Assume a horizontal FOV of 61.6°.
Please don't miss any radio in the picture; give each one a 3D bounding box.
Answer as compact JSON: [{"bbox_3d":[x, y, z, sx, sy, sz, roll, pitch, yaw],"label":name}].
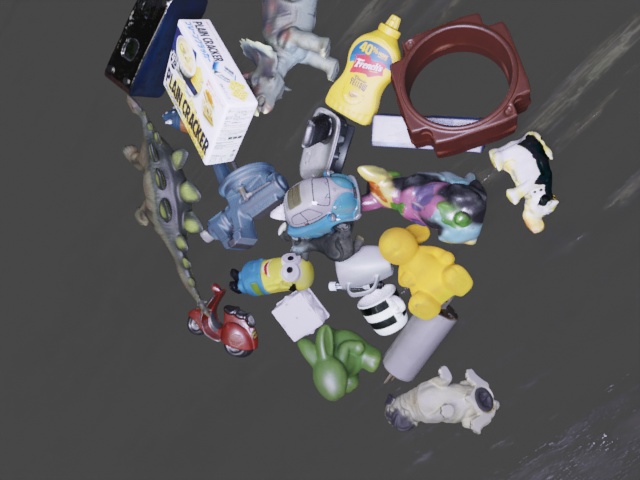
[{"bbox_3d":[-0.323,-0.393,1.057,0.073,0.131,0.229,37,113,5],"label":"radio"}]

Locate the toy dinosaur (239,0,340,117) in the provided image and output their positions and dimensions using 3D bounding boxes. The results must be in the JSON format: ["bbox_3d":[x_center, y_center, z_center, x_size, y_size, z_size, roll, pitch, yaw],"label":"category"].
[{"bbox_3d":[-0.048,-0.421,0.972,0.192,0.131,0.404,15,103,14],"label":"toy dinosaur"}]

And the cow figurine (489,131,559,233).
[{"bbox_3d":[0.373,-0.100,0.940,0.098,0.068,0.167,-27,96,17],"label":"cow figurine"}]

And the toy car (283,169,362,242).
[{"bbox_3d":[-0.011,-0.066,0.966,0.162,0.102,0.109,-20,60,31],"label":"toy car"}]

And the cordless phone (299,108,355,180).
[{"bbox_3d":[-0.006,-0.162,0.985,0.089,0.184,0.146,20,110,7],"label":"cordless phone"}]

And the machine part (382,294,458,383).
[{"bbox_3d":[0.198,0.197,1.071,0.079,0.079,0.243,33,111,8],"label":"machine part"}]

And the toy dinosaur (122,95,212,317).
[{"bbox_3d":[-0.311,-0.070,1.102,0.199,0.105,0.470,-3,105,61],"label":"toy dinosaur"}]

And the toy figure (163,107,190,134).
[{"bbox_3d":[-0.251,-0.250,1.108,0.155,0.064,0.057,-2,112,18],"label":"toy figure"}]

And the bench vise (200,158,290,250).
[{"bbox_3d":[-0.176,-0.106,1.099,0.223,0.129,0.240,-37,70,33],"label":"bench vise"}]

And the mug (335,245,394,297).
[{"bbox_3d":[0.090,0.057,1.056,0.107,0.110,0.080,-13,136,14],"label":"mug"}]

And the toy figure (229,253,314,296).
[{"bbox_3d":[-0.100,0.075,1.133,0.180,0.089,0.082,-13,78,23],"label":"toy figure"}]

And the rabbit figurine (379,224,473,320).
[{"bbox_3d":[0.179,0.032,0.988,0.173,0.162,0.122,37,119,-19],"label":"rabbit figurine"}]

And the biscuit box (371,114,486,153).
[{"bbox_3d":[0.198,-0.195,0.973,0.203,0.063,0.059,7,106,16],"label":"biscuit box"}]

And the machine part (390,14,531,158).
[{"bbox_3d":[0.228,-0.254,0.890,0.202,0.087,0.201,-17,75,11],"label":"machine part"}]

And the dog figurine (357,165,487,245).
[{"bbox_3d":[0.168,-0.071,0.961,0.219,0.192,0.108,8,114,0],"label":"dog figurine"}]

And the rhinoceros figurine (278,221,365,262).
[{"bbox_3d":[-0.002,-0.003,1.060,0.191,0.112,0.073,18,153,45],"label":"rhinoceros figurine"}]

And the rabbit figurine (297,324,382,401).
[{"bbox_3d":[0.036,0.245,1.087,0.121,0.170,0.159,-36,92,23],"label":"rabbit figurine"}]

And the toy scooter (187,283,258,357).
[{"bbox_3d":[-0.212,0.174,1.205,0.184,0.075,0.135,22,109,17],"label":"toy scooter"}]

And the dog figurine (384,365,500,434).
[{"bbox_3d":[0.245,0.343,1.100,0.172,0.121,0.190,27,142,-13],"label":"dog figurine"}]
